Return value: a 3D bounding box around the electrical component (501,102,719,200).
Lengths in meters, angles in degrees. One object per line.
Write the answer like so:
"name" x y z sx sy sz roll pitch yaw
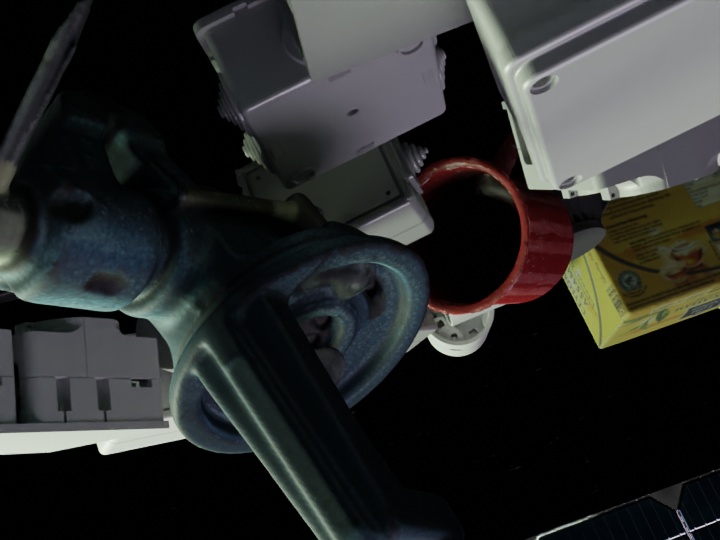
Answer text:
"electrical component" 0.185 -0.089 0.569 0.186 0.060 0.105 -18 -173 -8

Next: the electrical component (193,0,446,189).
"electrical component" -0.012 -0.085 0.464 0.100 0.048 0.099 -26 160 0

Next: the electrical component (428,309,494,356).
"electrical component" 0.075 0.038 0.833 0.055 0.055 0.047 -22 162 -3

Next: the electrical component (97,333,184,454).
"electrical component" -0.130 0.079 0.712 0.096 0.061 0.061 -7 153 -35

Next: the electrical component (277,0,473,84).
"electrical component" 0.053 -0.149 0.370 0.186 0.060 0.105 -22 158 -3

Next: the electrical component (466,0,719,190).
"electrical component" 0.100 -0.090 0.390 0.109 0.056 0.108 -26 158 8

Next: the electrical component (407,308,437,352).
"electrical component" 0.025 0.022 0.754 0.066 0.047 0.077 -1 149 -43

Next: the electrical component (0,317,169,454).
"electrical component" -0.207 0.062 0.560 0.105 0.060 0.186 -16 166 34

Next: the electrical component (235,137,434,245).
"electrical component" -0.005 -0.038 0.566 0.096 0.061 0.061 -26 158 8

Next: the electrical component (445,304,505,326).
"electrical component" 0.092 0.000 0.774 0.077 0.044 0.079 -22 158 -2

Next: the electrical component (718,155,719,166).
"electrical component" 0.237 -0.092 0.708 0.078 0.040 0.040 -34 156 26

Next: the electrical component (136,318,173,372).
"electrical component" -0.073 0.014 0.633 0.138 0.052 0.074 -27 158 10
